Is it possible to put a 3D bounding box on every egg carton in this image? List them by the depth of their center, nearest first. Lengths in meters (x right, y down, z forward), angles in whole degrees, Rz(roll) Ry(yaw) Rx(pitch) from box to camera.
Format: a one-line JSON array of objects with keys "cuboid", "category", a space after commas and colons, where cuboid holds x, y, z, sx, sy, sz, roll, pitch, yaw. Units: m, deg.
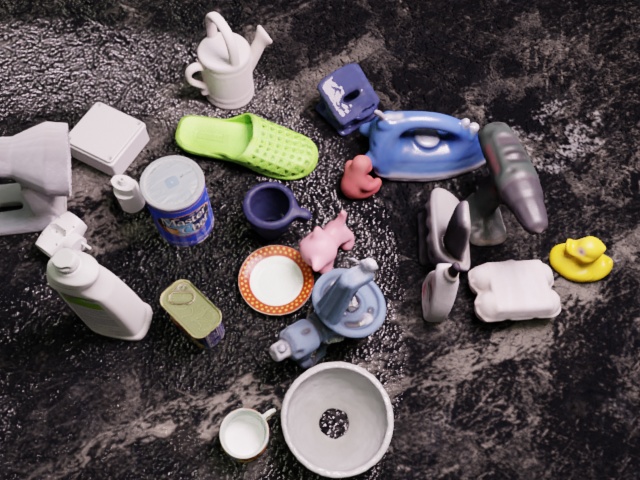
[{"cuboid": [0.331, 0.088, 0.982, 0.150, 0.069, 0.107, -4, 65, -5], "category": "egg carton"}]

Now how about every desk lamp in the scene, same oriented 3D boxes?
[{"cuboid": [-0.486, -0.100, 0.939, 0.203, 0.213, 0.118, -9, 65, -7], "category": "desk lamp"}]

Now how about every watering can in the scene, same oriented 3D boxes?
[{"cuboid": [-0.176, -0.353, 1.092, 0.100, 0.194, 0.173, 34, 67, 12], "category": "watering can"}]

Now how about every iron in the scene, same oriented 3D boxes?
[{"cuboid": [0.206, -0.192, 1.068, 0.258, 0.141, 0.118, 1, 64, -3], "category": "iron"}]

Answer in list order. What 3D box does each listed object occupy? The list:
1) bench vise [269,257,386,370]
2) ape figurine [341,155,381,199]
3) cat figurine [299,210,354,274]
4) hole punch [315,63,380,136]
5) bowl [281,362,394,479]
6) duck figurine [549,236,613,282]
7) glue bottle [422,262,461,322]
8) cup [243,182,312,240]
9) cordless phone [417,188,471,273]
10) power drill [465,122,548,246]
[{"cuboid": [0.025, 0.116, 0.865, 0.121, 0.220, 0.208, 34, 67, 13], "category": "bench vise"}, {"cuboid": [0.074, -0.122, 1.053, 0.076, 0.092, 0.077, -28, 69, -15], "category": "ape figurine"}, {"cuboid": [0.009, 0.003, 0.975, 0.067, 0.118, 0.128, 33, 67, 12], "category": "cat figurine"}, {"cuboid": [0.058, -0.278, 1.128, 0.109, 0.091, 0.101, -36, 71, -18], "category": "hole punch"}, {"cuboid": [0.025, 0.275, 0.869, 0.167, 0.075, 0.167, 2, 64, -3], "category": "bowl"}, {"cuboid": [0.471, 0.027, 1.011, 0.104, 0.086, 0.077, 16, 64, 4], "category": "duck figurine"}, {"cuboid": [0.199, 0.073, 0.923, 0.037, 0.173, 0.078, 0, 64, -3], "category": "glue bottle"}, {"cuboid": [-0.073, -0.039, 1.003, 0.117, 0.095, 0.092, 12, 64, 2], "category": "cup"}, {"cuboid": [0.227, -0.037, 0.971, 0.094, 0.185, 0.147, -1, 64, -4], "category": "cordless phone"}, {"cuboid": [0.311, -0.074, 0.981, 0.075, 0.208, 0.229, -6, 65, -6], "category": "power drill"}]
